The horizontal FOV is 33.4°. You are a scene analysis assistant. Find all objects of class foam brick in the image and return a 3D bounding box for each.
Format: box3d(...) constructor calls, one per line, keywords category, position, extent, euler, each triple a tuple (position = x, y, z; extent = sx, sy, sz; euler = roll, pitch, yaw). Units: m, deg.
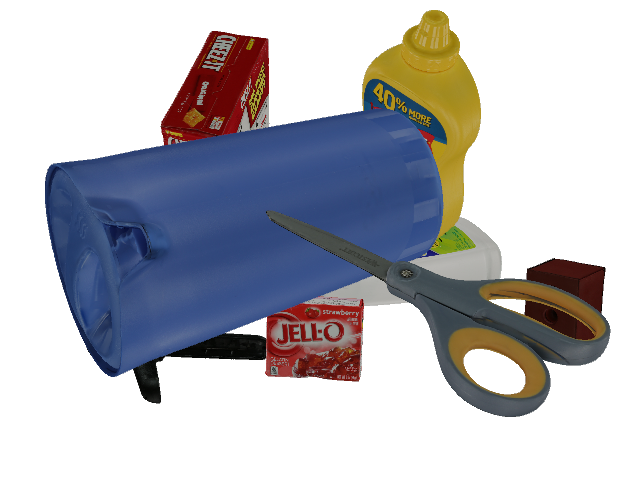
box3d(category="foam brick", position=(0.215, 0.061, 0.942), extent=(0.053, 0.078, 0.051), euler=(11, 19, 38))

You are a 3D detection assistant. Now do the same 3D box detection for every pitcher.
box3d(category="pitcher", position=(-0.050, -0.009, 0.700), extent=(0.242, 0.145, 0.149), euler=(-16, 40, -26))

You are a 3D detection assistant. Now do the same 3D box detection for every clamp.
box3d(category="clamp", position=(-0.180, 0.111, 1.094), extent=(0.210, 0.036, 0.164), euler=(11, 18, 31))

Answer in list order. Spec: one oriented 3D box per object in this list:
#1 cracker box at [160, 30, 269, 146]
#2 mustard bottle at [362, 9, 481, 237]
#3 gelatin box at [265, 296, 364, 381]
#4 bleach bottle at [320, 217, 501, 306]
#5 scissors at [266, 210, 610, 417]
box3d(category="cracker box", position=(-0.106, -0.084, 1.119), extent=(0.072, 0.164, 0.214), euler=(10, -43, 8))
box3d(category="mustard bottle", position=(0.074, -0.092, 0.808), extent=(0.096, 0.192, 0.058), euler=(38, 56, 25))
box3d(category="gelatin box", position=(-0.006, 0.090, 0.985), extent=(0.089, 0.073, 0.030), euler=(3, 14, 5))
box3d(category="bleach bottle", position=(0.064, 0.035, 1.160), extent=(0.250, 0.068, 0.103), euler=(-10, 31, -21))
box3d(category="scissors", position=(0.045, 0.035, 0.551), extent=(0.202, 0.016, 0.096), euler=(14, 42, 18))
